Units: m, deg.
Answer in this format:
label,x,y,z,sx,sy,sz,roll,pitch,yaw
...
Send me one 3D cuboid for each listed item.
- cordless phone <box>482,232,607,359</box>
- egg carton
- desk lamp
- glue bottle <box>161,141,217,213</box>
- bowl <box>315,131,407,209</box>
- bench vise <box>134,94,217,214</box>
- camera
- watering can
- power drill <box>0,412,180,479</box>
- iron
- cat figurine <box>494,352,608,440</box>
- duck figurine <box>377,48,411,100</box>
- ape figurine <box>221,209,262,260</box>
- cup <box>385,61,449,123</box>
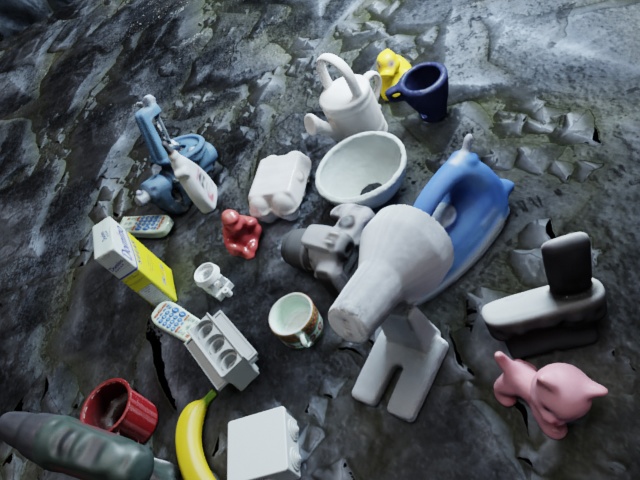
label,x,y,z,sx,sy,sz,roll,pitch,yaw
cordless phone,0.261,0.056,0.688,0.147,0.186,0.094,-20,46,13
egg carton,-0.073,-0.102,1.087,0.107,0.070,0.150,-6,51,25
desk lamp,0.095,0.091,0.731,0.117,0.214,0.203,11,60,35
glue bottle,-0.264,-0.133,1.146,0.037,0.174,0.078,-21,46,13
bowl,0.080,-0.108,1.004,0.167,0.075,0.167,-15,48,18
bench vise,-0.315,-0.172,1.173,0.121,0.220,0.207,-5,51,26
camera,0.009,0.003,0.932,0.136,0.101,0.143,12,60,36
watering can,0.046,-0.256,1.062,0.100,0.195,0.173,8,58,34
power drill,-0.296,0.302,0.775,0.228,0.209,0.076,0,54,29
iron,0.172,-0.027,0.838,0.118,0.142,0.258,24,68,40
cat figurine,0.253,0.166,0.648,0.127,0.118,0.067,29,71,42
duck figurine,0.145,-0.347,1.161,0.077,0.086,0.104,-1,53,28
ape figurine,-0.150,-0.019,1.045,0.078,0.092,0.076,-40,45,-6
cup,0.187,-0.261,1.058,0.117,0.095,0.091,-16,48,17
